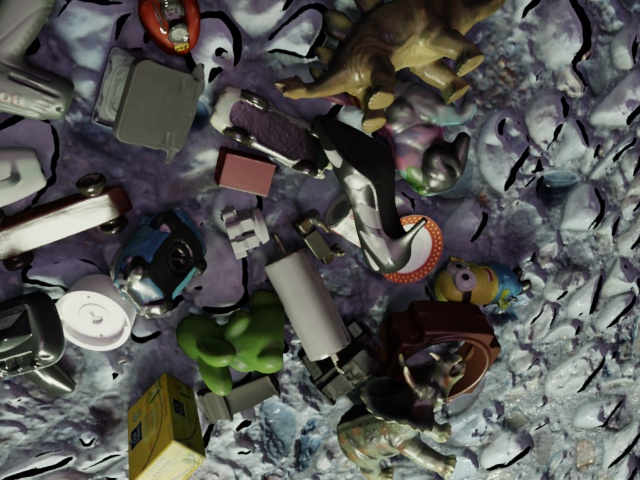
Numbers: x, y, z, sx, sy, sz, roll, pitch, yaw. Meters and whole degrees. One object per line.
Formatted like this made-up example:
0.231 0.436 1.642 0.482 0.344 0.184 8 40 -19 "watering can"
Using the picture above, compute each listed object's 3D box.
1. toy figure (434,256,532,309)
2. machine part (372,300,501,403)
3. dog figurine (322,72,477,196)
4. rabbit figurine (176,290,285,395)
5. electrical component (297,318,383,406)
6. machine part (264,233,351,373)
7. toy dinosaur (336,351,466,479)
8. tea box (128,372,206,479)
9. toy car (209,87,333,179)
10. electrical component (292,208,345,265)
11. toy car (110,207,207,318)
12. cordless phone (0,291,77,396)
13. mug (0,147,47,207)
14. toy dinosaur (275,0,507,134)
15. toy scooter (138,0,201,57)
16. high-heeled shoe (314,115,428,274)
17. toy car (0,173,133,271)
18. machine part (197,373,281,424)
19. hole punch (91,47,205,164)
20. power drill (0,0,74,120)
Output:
0.299 0.086 0.993 0.180 0.082 0.089 3 109 -23 "toy figure"
0.203 0.207 0.966 0.201 0.087 0.200 5 127 -18 "machine part"
0.110 -0.176 0.809 0.219 0.108 0.191 12 88 -18 "dog figurine"
-0.143 0.167 0.843 0.170 0.159 0.121 3 119 -5 "rabbit figurine"
0.039 0.199 0.924 0.134 0.115 0.058 -39 120 0 "electrical component"
-0.019 0.100 0.851 0.079 0.079 0.243 -27 91 -8 "machine part"
0.102 0.331 0.934 0.192 0.131 0.404 37 133 -7 "toy dinosaur"
-0.241 0.298 0.832 0.098 0.170 0.068 -47 119 0 "tea box"
-0.061 -0.155 0.789 0.201 0.056 0.073 23 94 -26 "toy car"
-0.003 -0.004 0.852 0.045 0.078 0.102 -36 118 -2 "electrical component"
-0.241 0.034 0.766 0.103 0.162 0.109 -6 129 31 "toy car"
-0.396 0.166 0.763 0.147 0.089 0.184 -17 128 20 "cordless phone"
-0.405 -0.080 0.673 0.107 0.110 0.080 -21 111 -25 "mug"
0.133 -0.285 0.734 0.471 0.105 0.198 -26 77 -24 "toy dinosaur"
-0.190 -0.310 0.640 0.075 0.135 0.183 -20 116 -13 "toy scooter"
0.055 -0.062 0.807 0.249 0.145 0.086 49 48 4 "high-heeled shoe"
-0.361 -0.028 0.732 0.202 0.053 0.089 -23 127 -9 "toy car"
-0.138 0.267 0.932 0.139 0.039 0.084 -16 109 -11 "machine part"
-0.230 -0.184 0.712 0.115 0.092 0.142 6 107 -53 "hole punch"
-0.393 -0.253 0.622 0.232 0.086 0.207 21 98 -26 "power drill"
